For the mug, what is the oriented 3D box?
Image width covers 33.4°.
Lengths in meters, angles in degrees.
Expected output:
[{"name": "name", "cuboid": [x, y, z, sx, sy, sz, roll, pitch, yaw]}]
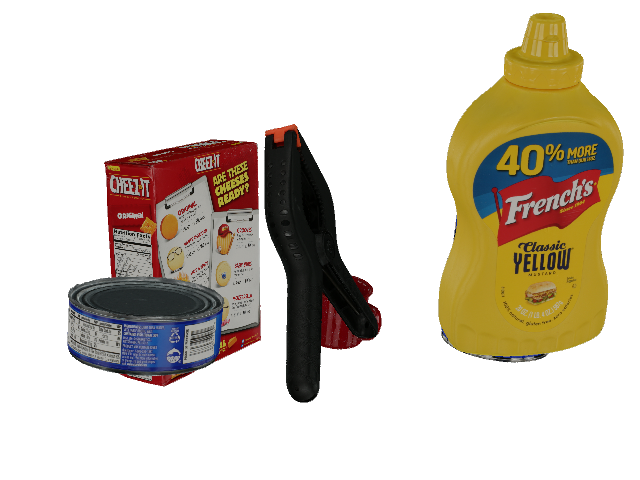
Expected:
[{"name": "mug", "cuboid": [0.035, 0.105, 1.508, 0.117, 0.081, 0.093, 17, 24, 28]}]

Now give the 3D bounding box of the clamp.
[{"name": "clamp", "cuboid": [-0.004, 0.011, 0.868, 0.036, 0.210, 0.164, -10, 3, 23]}]

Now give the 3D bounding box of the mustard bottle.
[{"name": "mustard bottle", "cuboid": [0.118, -0.030, 0.593, 0.096, 0.192, 0.058, -4, 26, -7]}]

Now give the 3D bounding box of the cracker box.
[{"name": "cracker box", "cuboid": [-0.132, 0.016, 1.058, 0.072, 0.214, 0.163, 7, 15, 31]}]

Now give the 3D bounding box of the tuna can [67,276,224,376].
[{"name": "tuna can", "cuboid": [-0.097, 0.046, 0.594, 0.086, 0.034, 0.086, 5, 11, -1]}]

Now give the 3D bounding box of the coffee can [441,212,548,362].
[{"name": "coffee can", "cuboid": [0.169, 0.027, 0.976, 0.103, 0.140, 0.103, 5, 16, -2]}]
